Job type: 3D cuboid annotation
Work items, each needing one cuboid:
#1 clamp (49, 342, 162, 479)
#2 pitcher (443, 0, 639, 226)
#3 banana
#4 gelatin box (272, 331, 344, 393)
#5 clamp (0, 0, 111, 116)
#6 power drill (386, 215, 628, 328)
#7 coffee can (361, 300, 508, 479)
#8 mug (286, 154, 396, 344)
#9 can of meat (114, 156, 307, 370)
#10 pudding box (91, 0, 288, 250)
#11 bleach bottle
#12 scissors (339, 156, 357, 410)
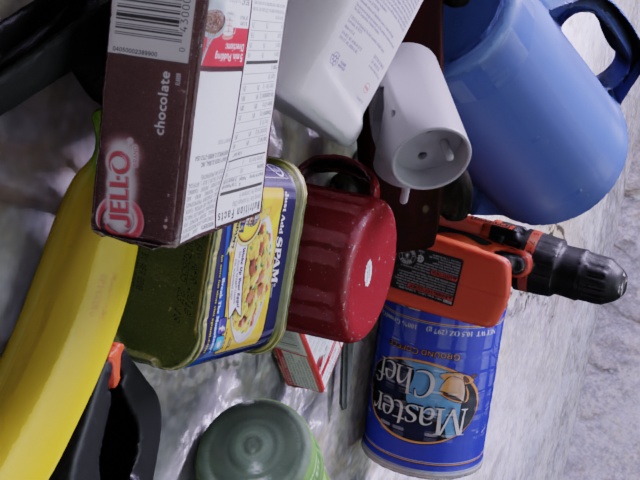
[{"bbox_3d":[-0.102,0.127,0.473,0.120,0.039,0.171,-57,147,-56],"label":"clamp"},{"bbox_3d":[0.141,-0.119,0.787,0.242,0.145,0.149,35,63,-54],"label":"pitcher"},{"bbox_3d":[-0.111,0.048,0.408,0.069,0.037,0.198,46,61,-67],"label":"banana"},{"bbox_3d":[-0.006,0.046,0.689,0.089,0.030,0.073,72,34,-52],"label":"gelatin box"},{"bbox_3d":[-0.084,-0.090,0.401,0.164,0.036,0.209,-69,163,-2],"label":"clamp"},{"bbox_3d":[0.134,0.022,0.828,0.187,0.185,0.057,-10,112,-65],"label":"power drill"},{"bbox_3d":[0.093,0.110,0.875,0.102,0.103,0.140,-24,123,-65],"label":"coffee can"},{"bbox_3d":[-0.004,0.001,0.595,0.093,0.082,0.117,74,35,-51],"label":"mug"},{"bbox_3d":[-0.054,0.008,0.508,0.083,0.057,0.102,-5,106,-67],"label":"can of meat"},{"bbox_3d":[-0.046,-0.059,0.403,0.090,0.039,0.113,-30,131,-72],"label":"pudding box"},{"bbox_3d":[0.043,-0.177,0.539,0.251,0.068,0.102,-59,158,1],"label":"bleach bottle"},{"bbox_3d":[0.015,0.036,0.758,0.096,0.016,0.202,-12,113,-66],"label":"scissors"}]
